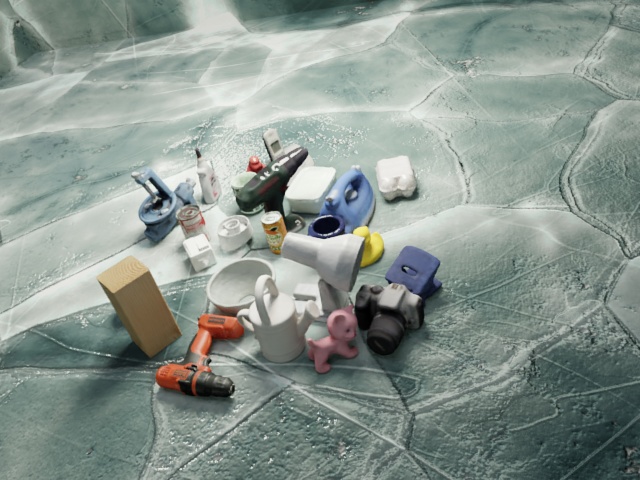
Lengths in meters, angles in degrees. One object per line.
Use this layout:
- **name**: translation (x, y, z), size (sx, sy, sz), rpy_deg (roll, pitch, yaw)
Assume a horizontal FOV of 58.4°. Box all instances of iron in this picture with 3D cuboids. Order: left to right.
- **iron**: translation (0.076, -0.120, 1.518), size (0.118, 0.142, 0.259), rpy_deg (8, 43, 25)

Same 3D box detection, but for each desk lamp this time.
- **desk lamp**: translation (0.006, 0.076, 1.236), size (0.202, 0.214, 0.118), rpy_deg (3, 41, 21)

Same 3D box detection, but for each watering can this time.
- **watering can**: translation (-0.088, 0.153, 1.184), size (0.173, 0.194, 0.100), rpy_deg (-16, 38, -2)

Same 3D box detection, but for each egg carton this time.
- **egg carton**: translation (0.213, -0.176, 1.605), size (0.107, 0.069, 0.150), rpy_deg (-10, 38, 5)

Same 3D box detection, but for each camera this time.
- **camera**: translation (0.130, 0.160, 1.185), size (0.142, 0.101, 0.137), rpy_deg (8, 43, 25)

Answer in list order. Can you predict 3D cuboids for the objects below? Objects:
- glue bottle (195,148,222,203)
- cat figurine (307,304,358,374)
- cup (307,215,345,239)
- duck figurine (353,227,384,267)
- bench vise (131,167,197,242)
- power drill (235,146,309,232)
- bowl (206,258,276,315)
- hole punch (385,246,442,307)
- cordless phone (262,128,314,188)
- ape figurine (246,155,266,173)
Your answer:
- **glue bottle**: translation (-0.343, -0.199, 1.719), size (0.037, 0.173, 0.078), rpy_deg (-3, 39, 14)
- **cat figurine**: translation (0.029, 0.191, 1.163), size (0.128, 0.118, 0.067), rpy_deg (-27, 40, -16)
- **cup**: translation (0.013, 0.005, 1.419), size (0.118, 0.095, 0.091), rpy_deg (-31, 41, -20)
- **duck figurine**: translation (0.109, 0.005, 1.397), size (0.105, 0.086, 0.077), rpy_deg (-37, 44, -27)
- **bench vise**: translation (-0.451, -0.132, 1.630), size (0.121, 0.220, 0.207), rpy_deg (2, 41, 20)
- **power drill**: translation (-0.107, -0.114, 1.512), size (0.230, 0.209, 0.075), rpy_deg (-34, 42, -23)
- **bowl**: translation (-0.177, 0.121, 1.348), size (0.167, 0.075, 0.167), rpy_deg (-8, 38, 7)
- **hole punch**: translation (0.207, 0.080, 1.270), size (0.101, 0.091, 0.108), rpy_deg (-37, 44, -27)
- **cordless phone**: translation (-0.101, -0.262, 1.714), size (0.093, 0.185, 0.148), rpy_deg (19, 48, 35)
- **ape figurine**: translation (-0.197, -0.216, 1.762), size (0.078, 0.092, 0.076), rpy_deg (-22, 39, -10)
